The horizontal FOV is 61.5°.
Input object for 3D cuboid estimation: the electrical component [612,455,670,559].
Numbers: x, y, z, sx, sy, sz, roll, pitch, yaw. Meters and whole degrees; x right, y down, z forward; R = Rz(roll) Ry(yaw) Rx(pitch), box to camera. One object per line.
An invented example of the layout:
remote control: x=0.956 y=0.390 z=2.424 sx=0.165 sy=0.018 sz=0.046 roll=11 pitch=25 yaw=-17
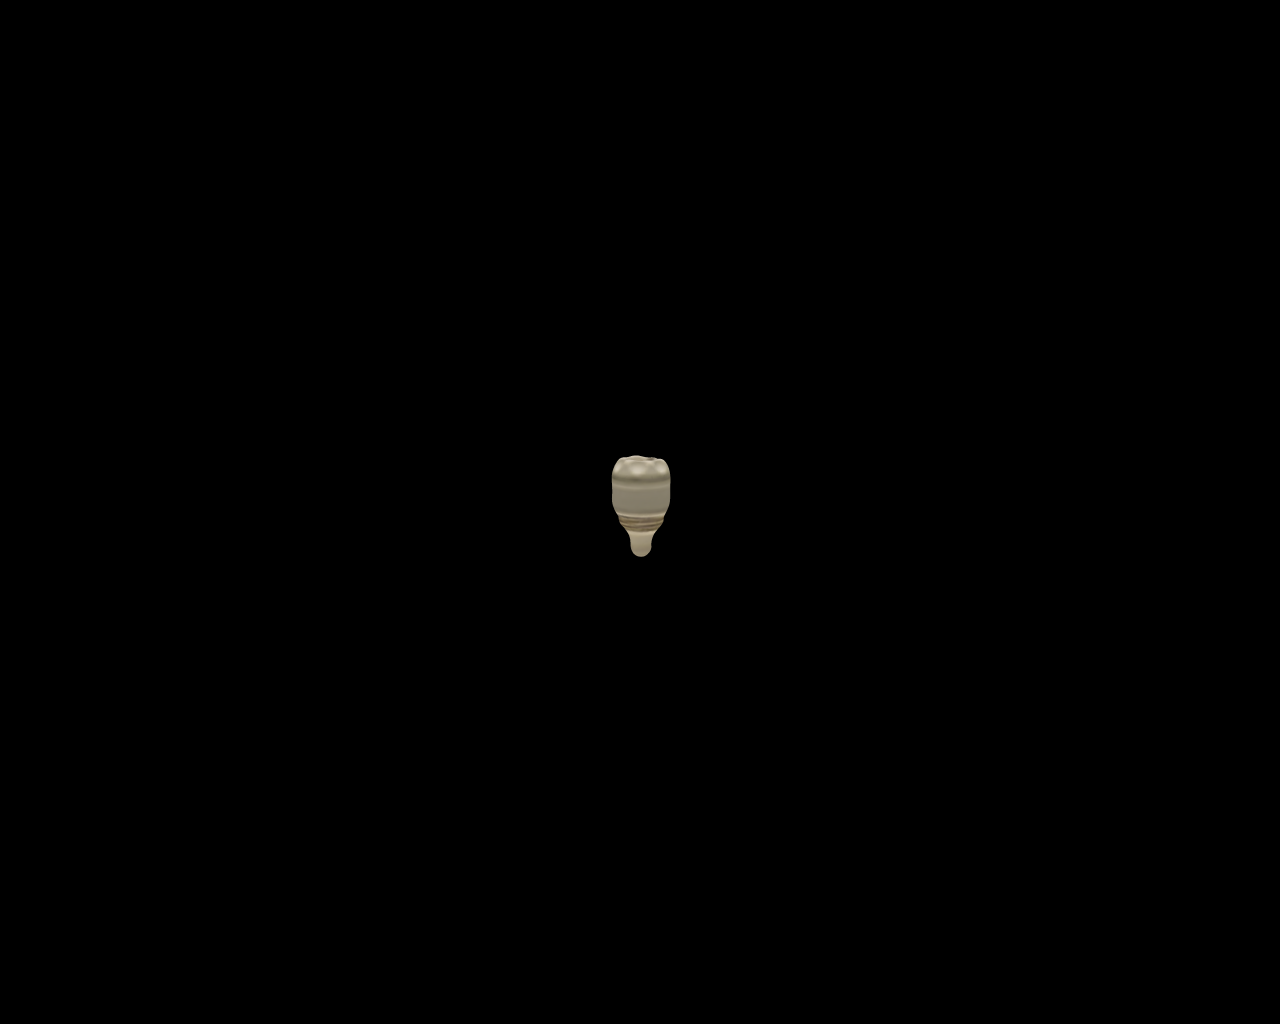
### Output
electrical component: x=0.001 y=-0.003 z=0.650 sx=0.035 sy=0.061 sz=0.035 roll=0 pitch=10 yaw=0
